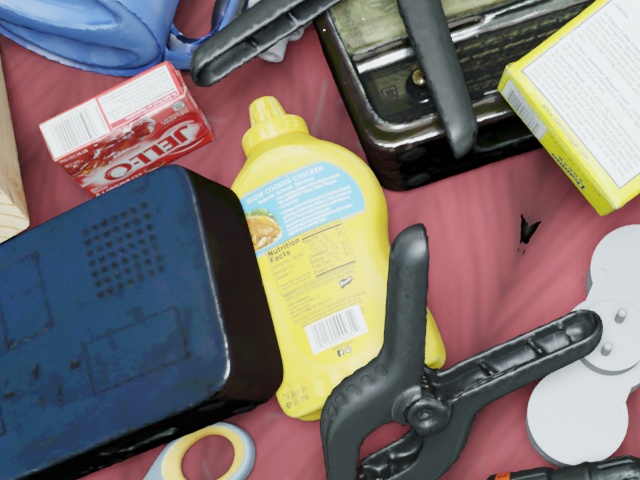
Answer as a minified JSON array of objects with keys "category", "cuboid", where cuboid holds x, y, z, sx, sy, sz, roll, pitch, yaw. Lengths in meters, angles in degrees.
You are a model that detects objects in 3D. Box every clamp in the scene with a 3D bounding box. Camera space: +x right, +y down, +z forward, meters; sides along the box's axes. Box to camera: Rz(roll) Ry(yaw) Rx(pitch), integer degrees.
[{"category":"clamp","cuboid":[0.046,0.071,0.543,0.120,0.039,0.172,37,109,-16]},{"category":"clamp","cuboid":[0.043,-0.149,0.593,0.165,0.036,0.210,25,79,15]}]

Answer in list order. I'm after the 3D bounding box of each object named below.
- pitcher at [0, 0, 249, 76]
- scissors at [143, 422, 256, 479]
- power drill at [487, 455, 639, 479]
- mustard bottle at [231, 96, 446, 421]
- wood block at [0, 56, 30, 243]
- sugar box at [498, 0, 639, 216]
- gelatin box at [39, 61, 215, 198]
[{"category":"pitcher","cuboid":[-0.116,-0.233,0.684,0.145,0.149,0.242,9,71,28]},{"category":"scissors","cuboid":[-0.120,0.150,0.619,0.202,0.016,0.096,2,73,10]},{"category":"power drill","cuboid":[0.104,0.211,0.530,0.185,0.057,0.187,-19,69,18]},{"category":"mustard bottle","cuboid":[-0.004,0.001,0.621,0.096,0.058,0.192,-24,71,11]},{"category":"wood block","cuboid":[-0.242,-0.079,0.626,0.090,0.090,0.206,-27,44,2]},{"category":"sugar box","cuboid":[0.190,-0.102,0.554,0.176,0.048,0.093,-37,84,-2]},{"category":"gelatin box","cuboid":[-0.115,-0.065,0.653,0.089,0.073,0.030,-26,72,0]}]
